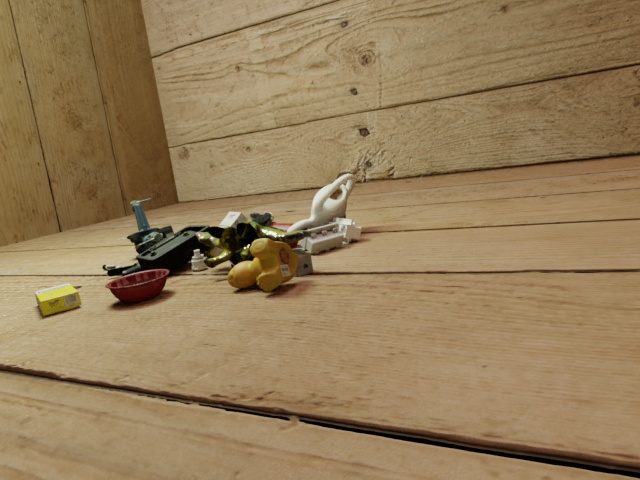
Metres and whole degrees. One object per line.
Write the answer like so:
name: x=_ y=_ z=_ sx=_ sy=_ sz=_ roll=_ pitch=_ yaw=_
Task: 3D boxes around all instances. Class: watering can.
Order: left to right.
watering can: x=0.005 y=-0.089 z=1.771 sx=0.105 sy=0.219 sz=0.353 roll=36 pitch=63 yaw=19

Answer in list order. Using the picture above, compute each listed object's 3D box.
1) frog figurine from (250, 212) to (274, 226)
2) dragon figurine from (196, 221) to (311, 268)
frog figurine: x=-0.241 y=-0.026 z=1.919 sx=0.156 sy=0.123 sz=0.139 roll=-46 pitch=-6 yaw=36
dragon figurine: x=-0.186 y=-0.014 z=1.475 sx=0.409 sy=0.121 sz=0.245 roll=-5 pitch=12 yaw=17
